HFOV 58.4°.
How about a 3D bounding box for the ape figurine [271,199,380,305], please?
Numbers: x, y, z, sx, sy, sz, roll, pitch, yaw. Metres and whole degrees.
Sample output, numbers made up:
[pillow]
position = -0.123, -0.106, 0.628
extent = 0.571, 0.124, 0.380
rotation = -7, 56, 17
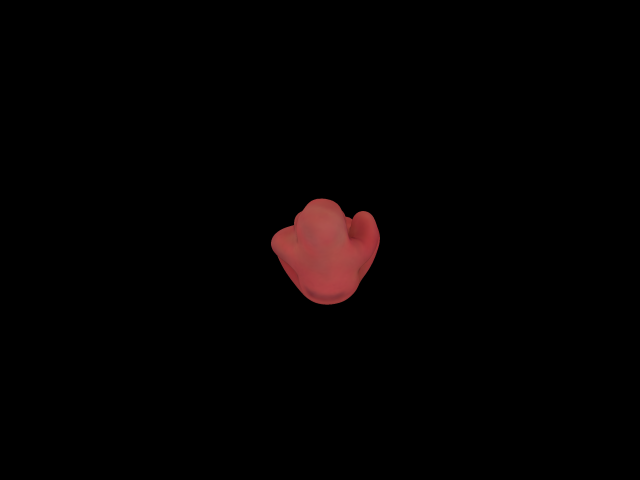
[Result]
[ape figurine]
position = 0.004, 0.001, 0.400
extent = 0.077, 0.092, 0.076
rotation = 7, 70, 3
